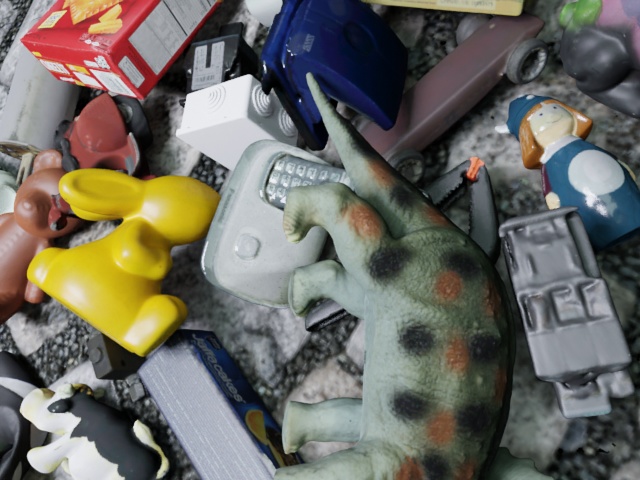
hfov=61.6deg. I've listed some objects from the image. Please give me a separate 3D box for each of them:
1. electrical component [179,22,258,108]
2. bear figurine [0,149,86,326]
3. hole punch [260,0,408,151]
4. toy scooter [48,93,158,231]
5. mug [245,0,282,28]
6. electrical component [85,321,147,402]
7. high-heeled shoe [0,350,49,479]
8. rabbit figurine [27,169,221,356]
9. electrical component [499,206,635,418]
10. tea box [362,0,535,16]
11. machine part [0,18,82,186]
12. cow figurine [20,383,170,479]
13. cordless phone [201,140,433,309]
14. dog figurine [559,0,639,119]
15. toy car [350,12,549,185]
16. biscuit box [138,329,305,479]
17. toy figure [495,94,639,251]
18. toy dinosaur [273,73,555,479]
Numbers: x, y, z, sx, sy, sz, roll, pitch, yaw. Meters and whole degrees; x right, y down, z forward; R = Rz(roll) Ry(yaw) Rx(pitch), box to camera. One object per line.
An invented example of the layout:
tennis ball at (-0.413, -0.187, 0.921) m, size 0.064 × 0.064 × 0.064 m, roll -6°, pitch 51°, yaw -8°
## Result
electrical component at (-0.110, -0.198, 0.601) m, size 0.075 × 0.047 × 0.119 m, roll 1°, pitch 78°, yaw 22°
bear figurine at (-0.336, -0.001, 0.599) m, size 0.120 × 0.132 × 0.196 m, roll 42°, pitch 98°, yaw -4°
hole punch at (0.016, -0.155, 0.468) m, size 0.092 × 0.115 × 0.142 m, roll -5°, pitch 53°, yaw 32°
toy scooter at (-0.237, -0.075, 0.584) m, size 0.135 × 0.075 × 0.184 m, roll -22°, pitch 70°, yaw -16°
mug at (-0.032, -0.271, 0.562) m, size 0.107 × 0.109 × 0.081 m, roll -15°, pitch 78°, yaw 31°
electrical component at (-0.205, 0.118, 0.543) m, size 0.021 × 0.063 × 0.094 m, roll -31°, pitch 68°, yaw 11°
high-heeled shoe at (-0.340, 0.224, 0.523) m, size 0.086 × 0.145 × 0.249 m, roll -29°, pitch 69°, yaw 11°
rabbit figurine at (-0.173, 0.003, 0.512) m, size 0.162 × 0.122 × 0.173 m, roll 41°, pitch 72°, yaw -5°
electrical component at (0.172, 0.055, 0.381) m, size 0.058 × 0.114 × 0.134 m, roll -15°, pitch 69°, yaw 20°
tea box at (0.114, -0.255, 0.491) m, size 0.170 × 0.068 × 0.098 m, roll 15°, pitch 39°, yaw 24°
machine part at (-0.345, -0.184, 0.674) m, size 0.079 × 0.079 × 0.243 m, roll 3°, pitch 77°, yaw 22°
cow figurine at (-0.225, 0.192, 0.528) m, size 0.098 × 0.068 × 0.167 m, roll -46°, pitch 68°, yaw -1°
cordless phone at (-0.001, -0.001, 0.473) m, size 0.184 × 0.088 × 0.146 m, roll 17°, pitch 82°, yaw 28°
dog figurine at (0.260, -0.171, 0.351) m, size 0.192 × 0.219 × 0.108 m, roll 32°, pitch 86°, yaw 25°
toy car at (0.113, -0.127, 0.488) m, size 0.202 × 0.053 × 0.089 m, roll -41°, pitch 44°, yaw 6°
biscuit box at (-0.081, 0.171, 0.481) m, size 0.063 × 0.059 × 0.203 m, roll -45°, pitch 65°, yaw 7°
toy figure at (0.203, -0.066, 0.436) m, size 0.064 × 0.057 × 0.154 m, roll -14°, pitch 64°, yaw -23°
toy dinosaur at (0.067, 0.076, 0.372) m, size 0.192 × 0.131 × 0.404 m, roll 3°, pitch 87°, yaw -1°
